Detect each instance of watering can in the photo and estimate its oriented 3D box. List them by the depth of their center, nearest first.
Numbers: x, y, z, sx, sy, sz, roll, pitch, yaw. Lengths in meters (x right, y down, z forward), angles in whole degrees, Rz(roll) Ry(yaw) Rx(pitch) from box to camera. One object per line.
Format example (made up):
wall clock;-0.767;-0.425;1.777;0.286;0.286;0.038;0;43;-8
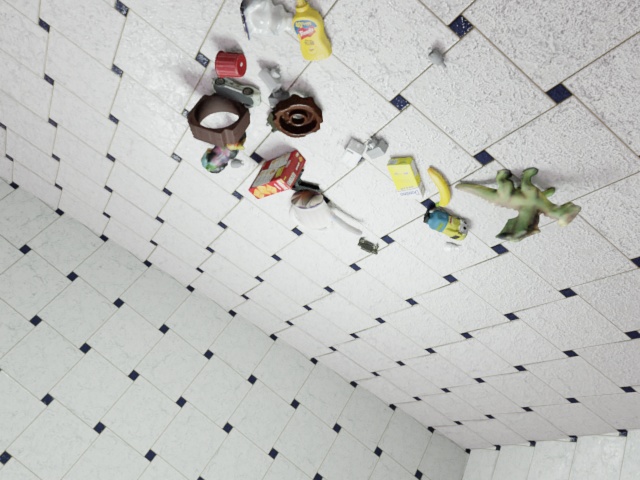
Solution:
watering can;0.007;-0.111;2.204;0.348;0.106;0.219;8;141;29

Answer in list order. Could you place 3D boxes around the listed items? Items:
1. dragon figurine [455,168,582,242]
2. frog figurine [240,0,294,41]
dragon figurine;0.620;-0.103;1.661;0.409;0.248;0.120;-2;141;34
frog figurine;-0.161;-0.688;1.575;0.159;0.125;0.134;-13;132;-5
